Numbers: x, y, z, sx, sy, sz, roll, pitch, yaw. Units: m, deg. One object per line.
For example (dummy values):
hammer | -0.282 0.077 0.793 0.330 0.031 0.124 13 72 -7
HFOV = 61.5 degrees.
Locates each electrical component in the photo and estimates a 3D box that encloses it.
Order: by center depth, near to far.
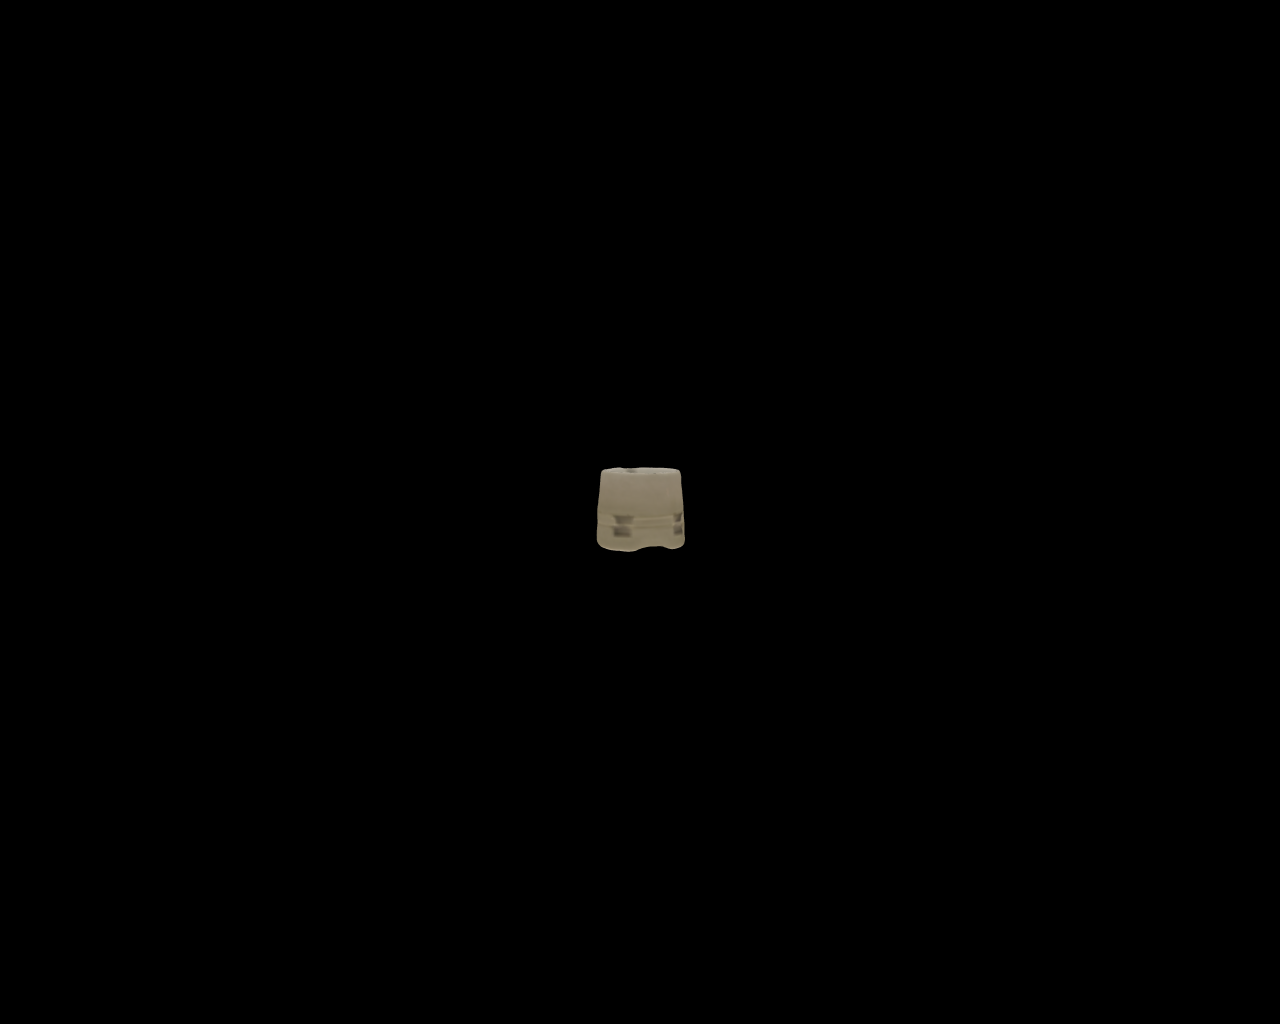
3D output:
electrical component | 0.001 -0.003 0.650 0.055 0.047 0.055 0 7 0
